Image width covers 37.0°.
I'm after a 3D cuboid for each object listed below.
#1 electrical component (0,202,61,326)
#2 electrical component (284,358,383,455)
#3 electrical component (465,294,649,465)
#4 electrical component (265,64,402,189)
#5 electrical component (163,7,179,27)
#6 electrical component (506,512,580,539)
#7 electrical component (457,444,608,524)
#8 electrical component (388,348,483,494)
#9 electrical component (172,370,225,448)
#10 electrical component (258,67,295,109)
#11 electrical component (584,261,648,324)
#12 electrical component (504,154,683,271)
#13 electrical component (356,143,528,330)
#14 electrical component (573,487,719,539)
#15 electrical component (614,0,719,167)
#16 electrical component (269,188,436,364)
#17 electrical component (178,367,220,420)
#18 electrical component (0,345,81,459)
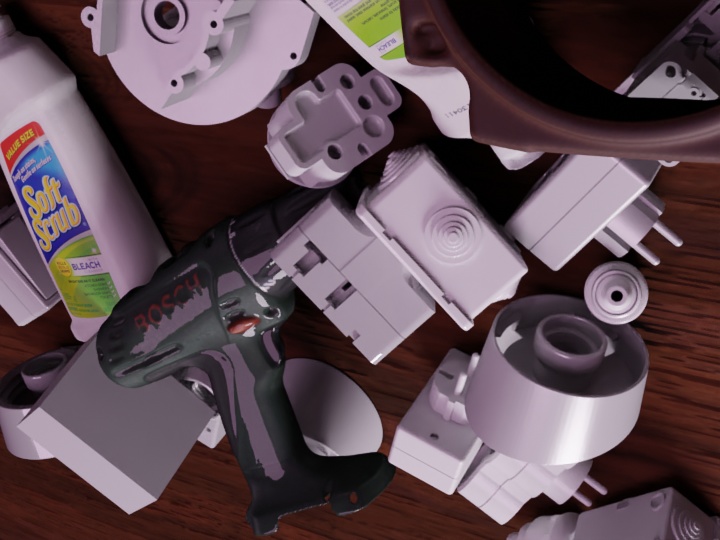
[{"bbox_3d":[-0.269,-0.015,0.858,0.061,0.061,0.096,-25,108,45],"label":"electrical component"},{"bbox_3d":[-0.034,0.123,0.822,0.099,0.064,0.099,19,147,13],"label":"electrical component"},{"bbox_3d":[0.115,0.062,0.622,0.099,0.099,0.064,22,129,19],"label":"electrical component"},{"bbox_3d":[-0.021,-0.079,0.620,0.058,0.078,0.057,55,156,-4],"label":"electrical component"},{"bbox_3d":[-0.102,-0.134,0.637,0.048,0.062,0.048,20,134,22],"label":"electrical component"},{"bbox_3d":[0.132,0.196,0.763,0.062,0.048,0.048,-14,116,50],"label":"electrical component"},{"bbox_3d":[0.126,0.127,0.701,0.074,0.052,0.138,37,138,3],"label":"electrical component"},{"bbox_3d":[0.062,0.084,0.687,0.047,0.083,0.075,27,136,15],"label":"electrical component"},{"bbox_3d":[-0.151,0.111,0.869,0.083,0.075,0.047,30,136,12],"label":"electrical component"},{"bbox_3d":[-0.055,-0.124,0.626,0.043,0.043,0.062,21,136,21],"label":"electrical component"},{"bbox_3d":[0.140,0.013,0.587,0.035,0.061,0.035,0,91,13],"label":"electrical component"},{"bbox_3d":[0.134,-0.032,0.565,0.076,0.047,0.083,40,138,1],"label":"electrical component"},{"bbox_3d":[0.046,-0.023,0.601,0.048,0.099,0.099,-42,97,10],"label":"electrical component"},{"bbox_3d":[0.177,0.193,0.688,0.048,0.099,0.100,38,139,-17],"label":"electrical component"},{"bbox_3d":[0.151,-0.084,0.497,0.042,0.063,0.081,41,137,-2],"label":"electrical component"},{"bbox_3d":[0.000,0.000,0.630,0.056,0.050,0.089,-42,97,11],"label":"electrical component"},{"bbox_3d":[-0.108,0.082,0.828,0.066,0.055,0.048,26,136,15],"label":"electrical component"},{"bbox_3d":[-0.261,0.106,0.924,0.108,0.108,0.060,4,121,33],"label":"electrical component"}]
